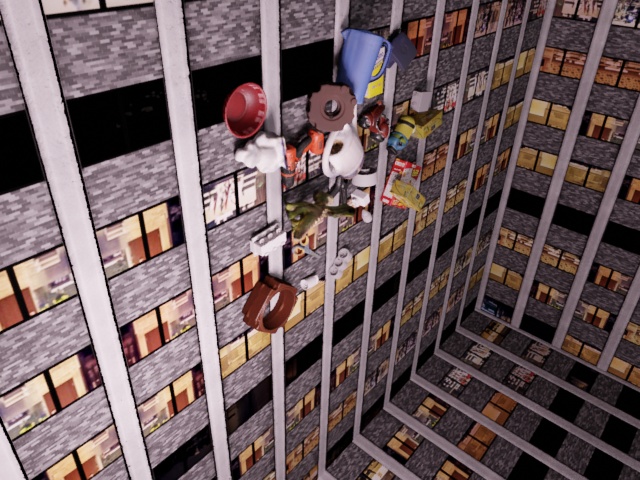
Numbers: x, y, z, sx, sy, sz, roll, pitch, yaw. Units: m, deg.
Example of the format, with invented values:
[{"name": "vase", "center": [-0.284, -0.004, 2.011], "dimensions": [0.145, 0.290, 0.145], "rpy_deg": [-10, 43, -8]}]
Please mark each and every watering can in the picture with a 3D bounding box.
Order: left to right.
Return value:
[{"name": "watering can", "center": [0.105, -0.375, 1.918], "dimensions": [0.352, 0.104, 0.221], "rpy_deg": [-66, 149, -15]}]

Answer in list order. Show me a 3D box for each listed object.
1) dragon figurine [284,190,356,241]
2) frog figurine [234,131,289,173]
[{"name": "dragon figurine", "center": [0.005, -0.090, 1.788], "dimensions": [0.243, 0.417, 0.120], "rpy_deg": [-13, 114, -4]}, {"name": "frog figurine", "center": [-0.186, -0.268, 1.601], "dimensions": [0.160, 0.125, 0.134], "rpy_deg": [-10, 138, -9]}]
